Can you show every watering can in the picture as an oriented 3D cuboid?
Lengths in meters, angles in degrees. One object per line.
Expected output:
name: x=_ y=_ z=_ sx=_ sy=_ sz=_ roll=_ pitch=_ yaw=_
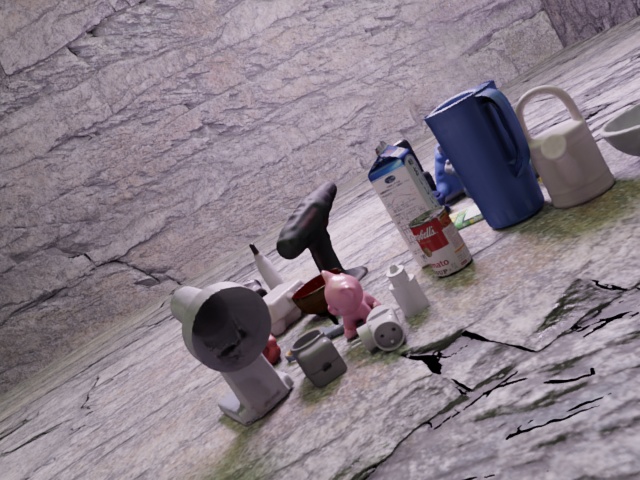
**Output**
watering can: x=0.386 y=-0.156 z=0.920 sx=0.101 sy=0.194 sz=0.173 roll=-30 pitch=9 yaw=8

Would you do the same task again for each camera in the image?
camera: x=-0.194 y=0.163 z=1.375 sx=0.137 sy=0.101 sz=0.143 roll=-35 pitch=10 yaw=-22

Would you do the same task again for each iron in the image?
iron: x=0.332 y=-0.194 z=1.464 sx=0.118 sy=0.141 sz=0.258 roll=-28 pitch=10 yaw=17

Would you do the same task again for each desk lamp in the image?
desk lamp: x=-0.136 y=0.160 z=0.843 sx=0.118 sy=0.213 sz=0.202 roll=-36 pitch=10 yaw=-27

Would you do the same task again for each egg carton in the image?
egg carton: x=-0.080 y=0.143 z=1.215 sx=0.107 sy=0.069 sz=0.151 roll=-20 pitch=14 yaw=49

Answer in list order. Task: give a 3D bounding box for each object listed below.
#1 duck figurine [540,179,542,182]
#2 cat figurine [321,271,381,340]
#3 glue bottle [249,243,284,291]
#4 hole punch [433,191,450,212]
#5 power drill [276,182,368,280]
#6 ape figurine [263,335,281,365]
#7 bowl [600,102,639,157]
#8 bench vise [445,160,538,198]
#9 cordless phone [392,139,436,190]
duck figurine: x=0.448 y=-0.162 z=1.094 sx=0.105 sy=0.086 sz=0.077 roll=-37 pitch=11 yaw=-32
cat figurine: x=0.045 y=0.091 z=0.933 sx=0.067 sy=0.118 sz=0.128 roll=-29 pitch=9 yaw=11
glue bottle: x=-0.116 y=0.081 z=1.332 sx=0.037 sy=0.173 sz=0.078 roll=-32 pitch=9 yaw=-7
hole punch: x=0.237 y=-0.081 z=1.328 sx=0.101 sy=0.091 sz=0.109 roll=-25 pitch=11 yaw=32
power drill: x=0.011 y=0.004 z=1.222 sx=0.075 sy=0.208 sz=0.230 roll=-22 pitch=13 yaw=42
ape figurine: x=-0.114 y=0.185 z=1.020 sx=0.077 sy=0.092 sz=0.076 roll=-26 pitch=10 yaw=28
bowl: x=0.545 y=-0.180 z=0.914 sx=0.167 sy=0.075 sz=0.167 roll=-30 pitch=9 yaw=6
bench vise: x=0.340 y=-0.201 z=1.230 sx=0.207 sy=0.220 sz=0.122 roll=-25 pitch=11 yaw=33
cordless phone: x=0.219 y=-0.164 z=1.534 sx=0.147 sy=0.185 sz=0.094 roll=-31 pitch=9 yaw=3
